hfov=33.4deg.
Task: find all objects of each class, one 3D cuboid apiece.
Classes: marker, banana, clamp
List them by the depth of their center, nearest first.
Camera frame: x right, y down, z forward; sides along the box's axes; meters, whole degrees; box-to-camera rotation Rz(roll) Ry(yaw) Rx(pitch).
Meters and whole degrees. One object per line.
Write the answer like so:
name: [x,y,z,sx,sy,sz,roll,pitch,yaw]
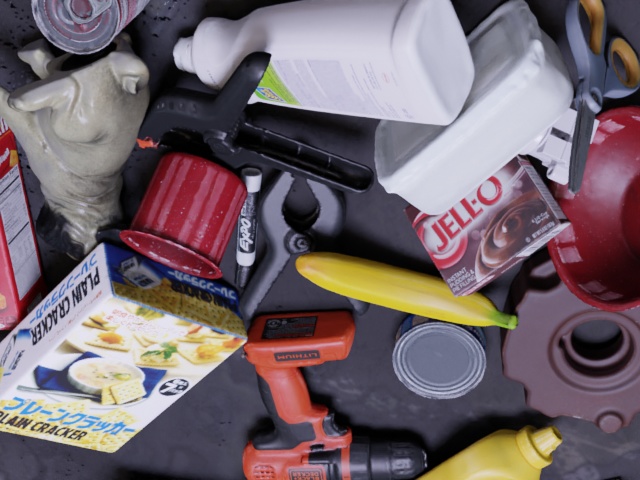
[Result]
clamp: [-0.076,-0.095,0.857,0.210,0.036,0.164,8,152,33]
banana: [0.073,0.041,0.933,0.197,0.070,0.037,14,79,-6]
clamp: [-0.006,0.001,0.951,0.120,0.039,0.171,3,119,-11]
marker: [-0.066,-0.008,0.966,0.020,0.020,0.121,9,120,5]

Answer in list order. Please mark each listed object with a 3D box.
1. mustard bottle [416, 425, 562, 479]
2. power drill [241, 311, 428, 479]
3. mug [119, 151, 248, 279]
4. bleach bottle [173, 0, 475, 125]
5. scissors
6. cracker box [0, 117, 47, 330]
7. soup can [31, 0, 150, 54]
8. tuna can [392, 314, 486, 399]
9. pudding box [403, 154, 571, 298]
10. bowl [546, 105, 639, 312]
mustard bottle: [0.153,0.233,1.031,0.192,0.058,0.096,-39,138,25]
power drill: [0.006,0.160,1.026,0.184,0.057,0.188,-4,117,8]
mug: [-0.113,-0.019,0.920,0.093,0.081,0.117,20,165,3]
bleach bottle: [-0.014,-0.143,0.811,0.251,0.068,0.102,10,150,34]
scissors: [0.208,-0.098,0.780,0.096,0.201,0.016,29,142,-34]
cracker box: [-0.356,-0.021,0.980,0.164,0.072,0.214,1,118,9]
soup can: [-0.173,-0.194,0.832,0.068,0.102,0.068,4,120,8]
tuna can: [0.111,0.104,0.989,0.086,0.033,0.086,4,120,8]
pudding box: [0.138,-0.018,0.890,0.114,0.039,0.090,-37,72,24]
bowl: [0.253,-0.023,0.846,0.055,0.162,0.162,5,126,-31]
